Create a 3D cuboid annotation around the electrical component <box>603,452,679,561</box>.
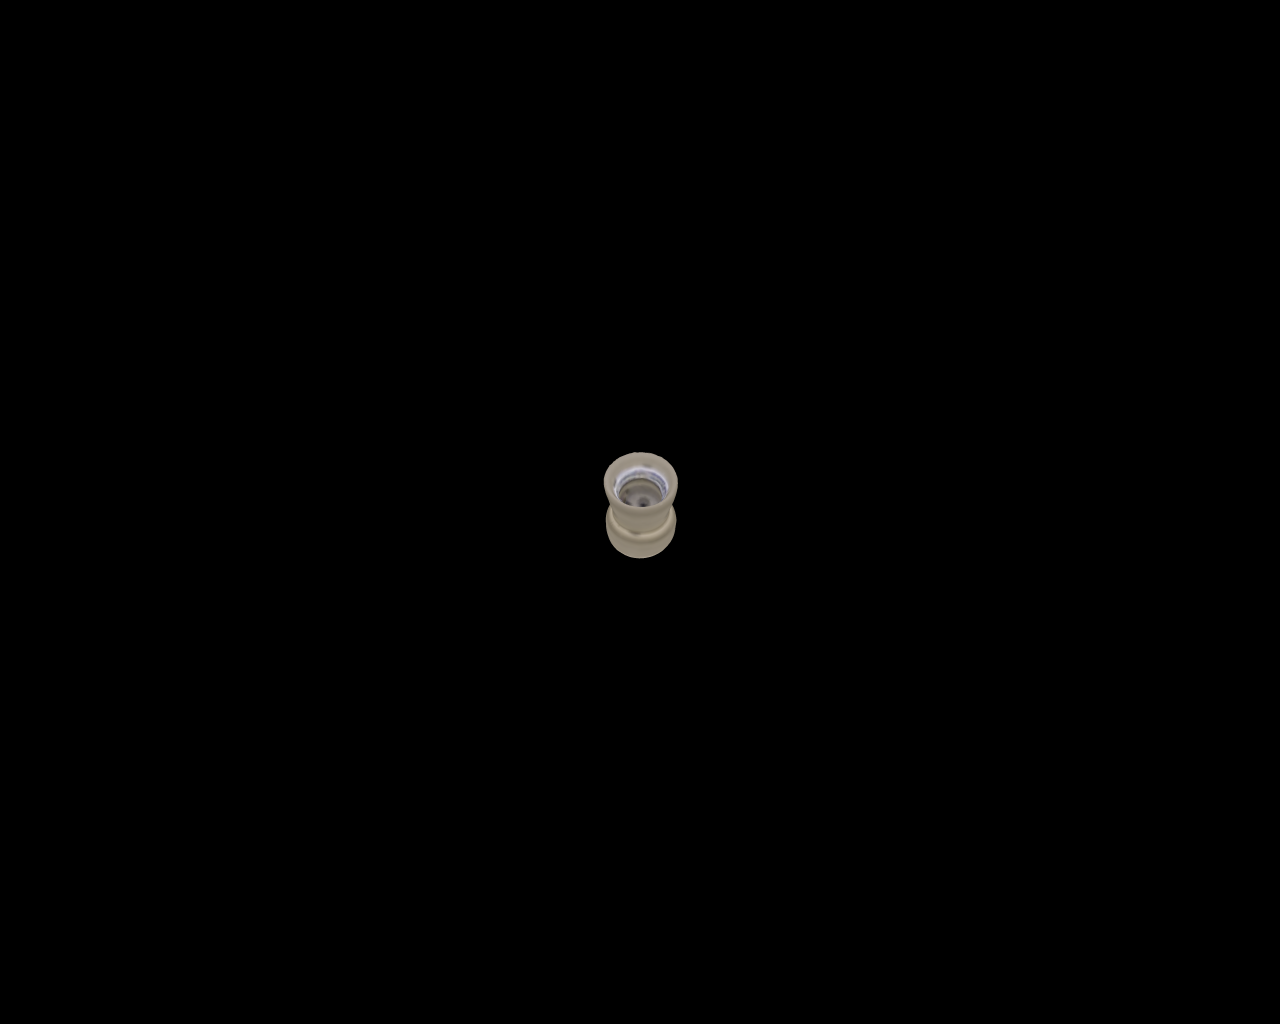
[{"bbox_3d":[0.001,-0.003,0.650,0.045,0.045,0.055,0,-37,0],"label":"electrical component"}]
